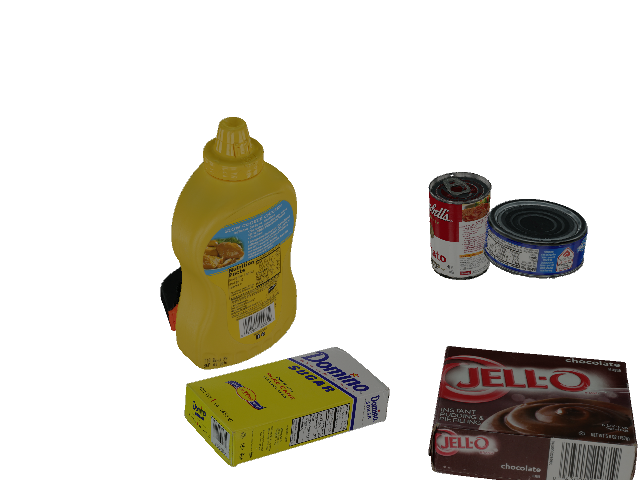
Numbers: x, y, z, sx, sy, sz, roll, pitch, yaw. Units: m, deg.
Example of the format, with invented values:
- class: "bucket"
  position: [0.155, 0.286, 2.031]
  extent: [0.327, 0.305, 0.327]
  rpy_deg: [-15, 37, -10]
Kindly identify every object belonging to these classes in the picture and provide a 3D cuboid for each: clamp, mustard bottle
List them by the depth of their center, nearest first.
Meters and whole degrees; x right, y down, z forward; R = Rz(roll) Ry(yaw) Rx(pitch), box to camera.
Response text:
- class: "mustard bottle"
  position: [-0.060, -0.002, 0.760]
  extent: [0.096, 0.192, 0.058]
  rpy_deg: [-25, 46, -31]
- class: "clamp"
  position: [-0.126, 0.041, 1.245]
  extent: [0.120, 0.039, 0.171]
  rpy_deg: [-3, 39, 14]

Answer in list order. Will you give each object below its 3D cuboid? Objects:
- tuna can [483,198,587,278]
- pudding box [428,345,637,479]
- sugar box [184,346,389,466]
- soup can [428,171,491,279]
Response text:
- class: "tuna can"
  position: [0.184, -0.003, 0.912]
  extent: [0.086, 0.034, 0.086]
  rpy_deg: [1, 28, -1]
- class: "pudding box"
  position: [0.125, 0.103, 0.628]
  extent: [0.113, 0.039, 0.090]
  rpy_deg: [6, 26, 9]
- class: "sugar box"
  position: [-0.031, 0.155, 1.022]
  extent: [0.175, 0.048, 0.093]
  rpy_deg: [-13, 31, -32]
- class: "soup can"
  position: [0.155, -0.016, 1.186]
  extent: [0.068, 0.102, 0.068]
  rpy_deg: [-4, 31, 2]
